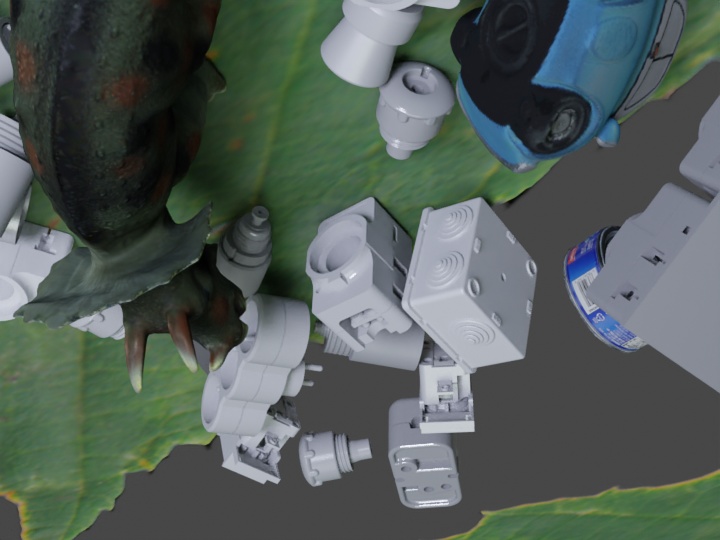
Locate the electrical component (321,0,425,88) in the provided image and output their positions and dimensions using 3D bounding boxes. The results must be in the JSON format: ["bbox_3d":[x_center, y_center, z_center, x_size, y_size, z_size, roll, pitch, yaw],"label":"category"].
[{"bbox_3d":[0.008,-0.141,0.626,0.045,0.045,0.055,18,133,-16],"label":"electrical component"}]

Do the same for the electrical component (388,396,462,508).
[{"bbox_3d":[0.056,0.152,0.919,0.054,0.059,0.095,-6,136,8],"label":"electrical component"}]

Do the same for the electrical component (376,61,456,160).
[{"bbox_3d":[0.031,-0.096,0.674,0.048,0.048,0.062,8,143,-6],"label":"electrical component"}]

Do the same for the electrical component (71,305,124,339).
[{"bbox_3d":[-0.187,0.032,0.815,0.048,0.048,0.062,-28,135,28],"label":"electrical component"}]

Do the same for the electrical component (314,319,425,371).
[{"bbox_3d":[0.005,0.049,0.825,0.081,0.043,0.043,10,136,-7],"label":"electrical component"}]

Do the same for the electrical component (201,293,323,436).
[{"bbox_3d":[-0.066,0.077,0.828,0.074,0.052,0.138,10,132,-24],"label":"electrical component"}]

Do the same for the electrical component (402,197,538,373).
[{"bbox_3d":[0.079,0.010,0.743,0.048,0.099,0.099,-15,135,35],"label":"electrical component"}]

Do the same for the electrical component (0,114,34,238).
[{"bbox_3d":[-0.234,-0.066,0.698,0.043,0.081,0.043,25,172,4],"label":"electrical component"}]

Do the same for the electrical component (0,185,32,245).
[{"bbox_3d":[-0.271,-0.048,0.734,0.081,0.043,0.043,15,135,-13],"label":"electrical component"}]

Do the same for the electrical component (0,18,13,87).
[{"bbox_3d":[-0.232,-0.125,0.655,0.065,0.044,0.044,-23,131,17],"label":"electrical component"}]

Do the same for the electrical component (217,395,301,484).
[{"bbox_3d":[-0.083,0.135,0.901,0.042,0.081,0.063,30,107,-26],"label":"electrical component"}]

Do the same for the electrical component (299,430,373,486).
[{"bbox_3d":[-0.021,0.161,0.943,0.062,0.048,0.048,-11,135,4],"label":"electrical component"}]

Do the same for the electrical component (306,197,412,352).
[{"bbox_3d":[0.000,0.000,0.740,0.050,0.089,0.056,-26,130,26],"label":"electrical component"}]

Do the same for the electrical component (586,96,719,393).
[{"bbox_3d":[0.240,-0.027,0.672,0.105,0.060,0.186,32,98,-26],"label":"electrical component"}]

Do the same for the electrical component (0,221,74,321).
[{"bbox_3d":[-0.260,-0.002,0.773,0.089,0.055,0.050,17,134,-15],"label":"electrical component"}]

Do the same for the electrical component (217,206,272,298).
[{"bbox_3d":[-0.082,-0.014,0.764,0.040,0.040,0.078,15,134,-14],"label":"electrical component"}]

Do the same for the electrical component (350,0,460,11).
[{"bbox_3d":[0.013,-0.178,0.580,0.089,0.055,0.050,7,136,-5],"label":"electrical component"}]

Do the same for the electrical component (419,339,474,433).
[{"bbox_3d":[0.068,0.089,0.847,0.042,0.081,0.063,-2,113,4],"label":"electrical component"}]
